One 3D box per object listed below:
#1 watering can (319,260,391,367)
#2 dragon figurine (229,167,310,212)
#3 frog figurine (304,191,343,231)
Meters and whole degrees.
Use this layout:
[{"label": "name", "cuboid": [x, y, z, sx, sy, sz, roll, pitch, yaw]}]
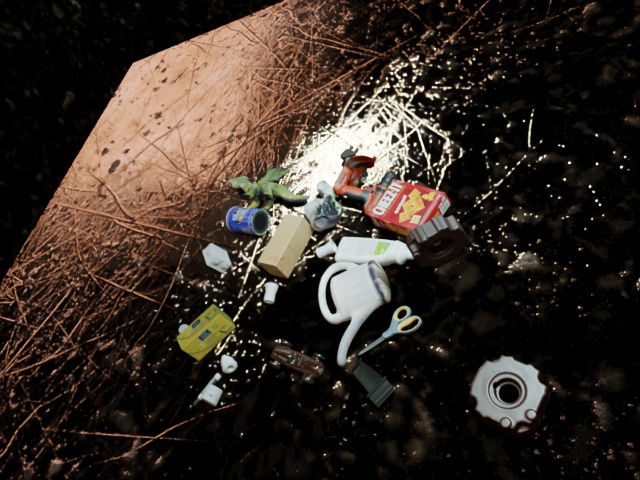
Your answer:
[{"label": "watering can", "cuboid": [0.108, 0.189, 1.518, 0.223, 0.102, 0.356, -26, 44, 12]}, {"label": "dragon figurine", "cuboid": [-0.196, -0.222, 2.077, 0.410, 0.119, 0.249, -1, 46, 23]}, {"label": "frog figurine", "cuboid": [0.006, -0.093, 1.848, 0.157, 0.122, 0.140, -34, 37, 63]}]
